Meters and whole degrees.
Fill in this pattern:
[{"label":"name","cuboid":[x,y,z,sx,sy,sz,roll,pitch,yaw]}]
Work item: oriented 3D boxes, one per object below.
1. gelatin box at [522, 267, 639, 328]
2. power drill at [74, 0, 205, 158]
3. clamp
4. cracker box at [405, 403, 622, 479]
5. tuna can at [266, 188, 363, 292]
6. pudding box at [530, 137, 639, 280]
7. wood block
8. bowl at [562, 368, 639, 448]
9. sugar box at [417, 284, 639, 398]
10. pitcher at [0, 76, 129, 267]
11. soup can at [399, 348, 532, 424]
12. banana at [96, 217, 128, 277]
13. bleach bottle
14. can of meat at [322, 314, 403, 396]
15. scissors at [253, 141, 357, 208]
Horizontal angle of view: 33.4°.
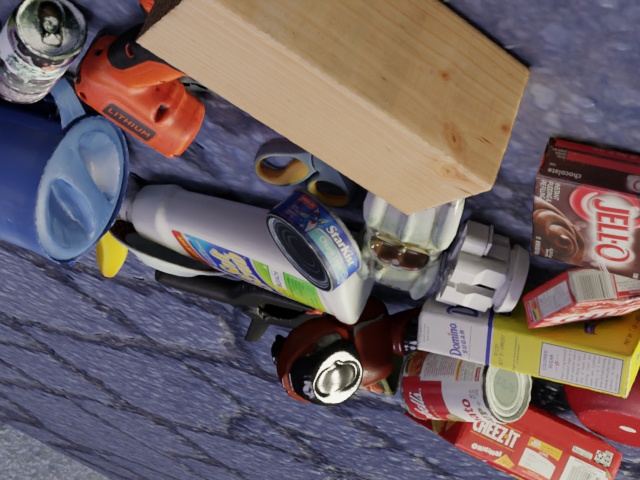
[{"label":"gelatin box","cuboid":[0.212,0.043,0.819,0.089,0.030,0.073,-5,163,-19]},{"label":"power drill","cuboid":[-0.076,-0.113,0.745,0.184,0.057,0.188,37,151,-24]},{"label":"clamp","cuboid":[-0.064,0.074,1.184,0.210,0.036,0.164,0,150,40]},{"label":"cracker box","cuboid":[0.196,0.201,1.124,0.164,0.072,0.214,26,176,-7]},{"label":"tuna can","cuboid":[-0.006,0.001,0.880,0.086,0.033,0.086,45,162,18]},{"label":"pudding box","cuboid":[0.194,-0.019,0.732,0.090,0.039,0.113,15,157,17]},{"label":"wood block","cuboid":[0.011,-0.109,0.629,0.206,0.090,0.091,31,156,-22]},{"label":"bowl","cuboid":[0.298,0.157,1.018,0.162,0.055,0.162,18,157,8]},{"label":"sugar box","cuboid":[0.179,0.074,0.890,0.176,0.093,0.048,13,115,23]},{"label":"pitcher","cuboid":[-0.303,-0.083,0.949,0.243,0.149,0.145,17,173,19]},{"label":"soup can","cuboid":[0.131,0.130,0.964,0.068,0.068,0.102,37,152,-33]},{"label":"banana","cuboid":[-0.233,-0.018,1.095,0.037,0.069,0.197,57,180,26]},{"label":"bleach bottle","cuboid":[-0.077,0.002,1.001,0.251,0.068,0.102,17,158,19]},{"label":"can of meat","cuboid":[0.043,0.130,1.190,0.084,0.057,0.102,10,156,20]},{"label":"scissors","cuboid":[0.020,-0.062,0.824,0.096,0.016,0.202,32,156,-28]}]
